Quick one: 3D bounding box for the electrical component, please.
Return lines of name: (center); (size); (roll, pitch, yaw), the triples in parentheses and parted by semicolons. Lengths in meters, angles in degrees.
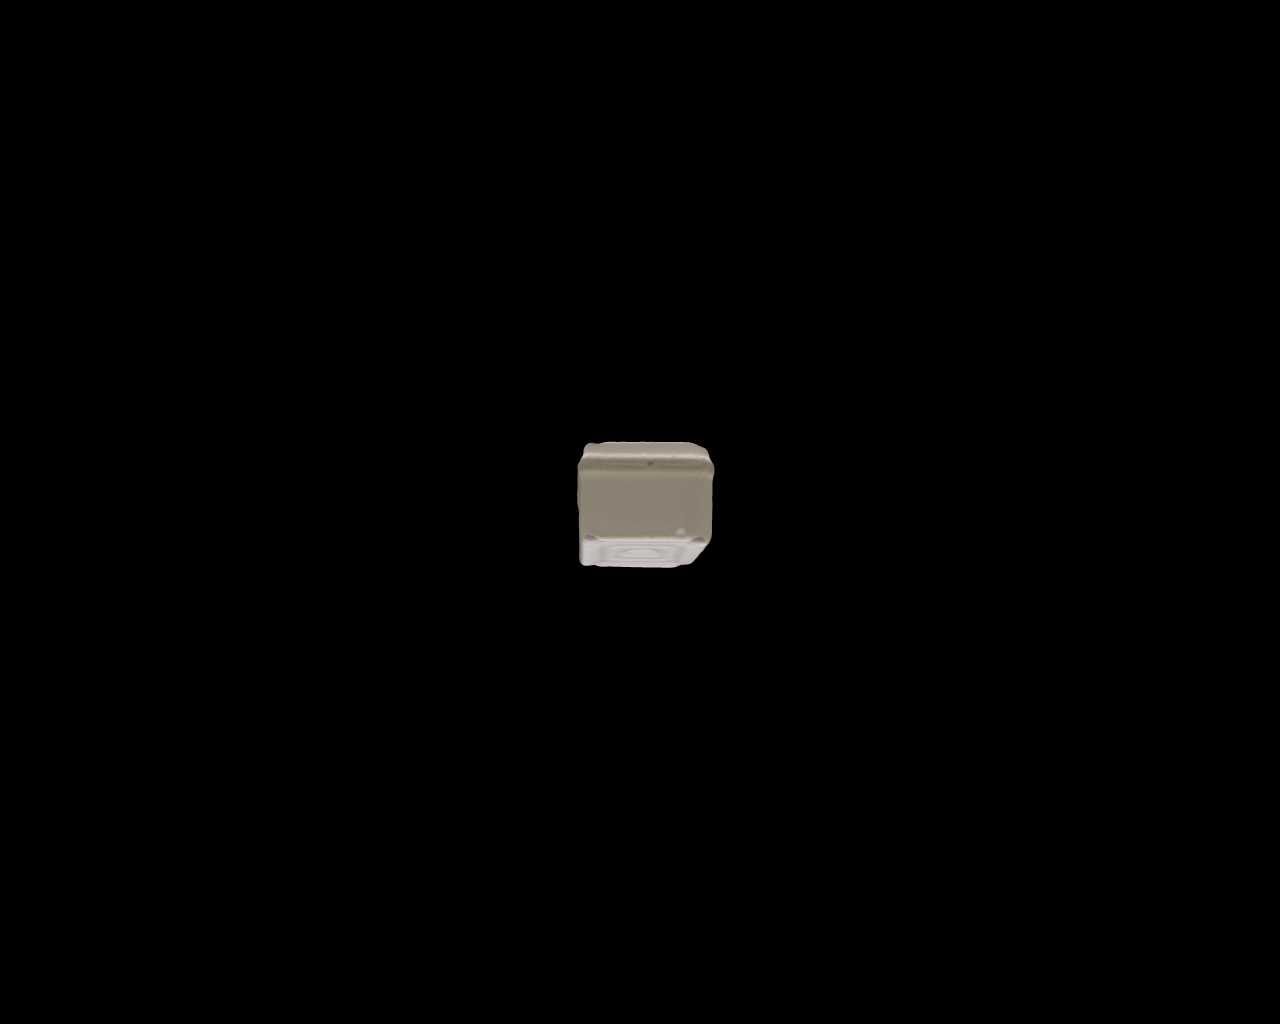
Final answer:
electrical component: (0.001, -0.003, 0.650); (0.078, 0.057, 0.113); (1, -11, -4)
